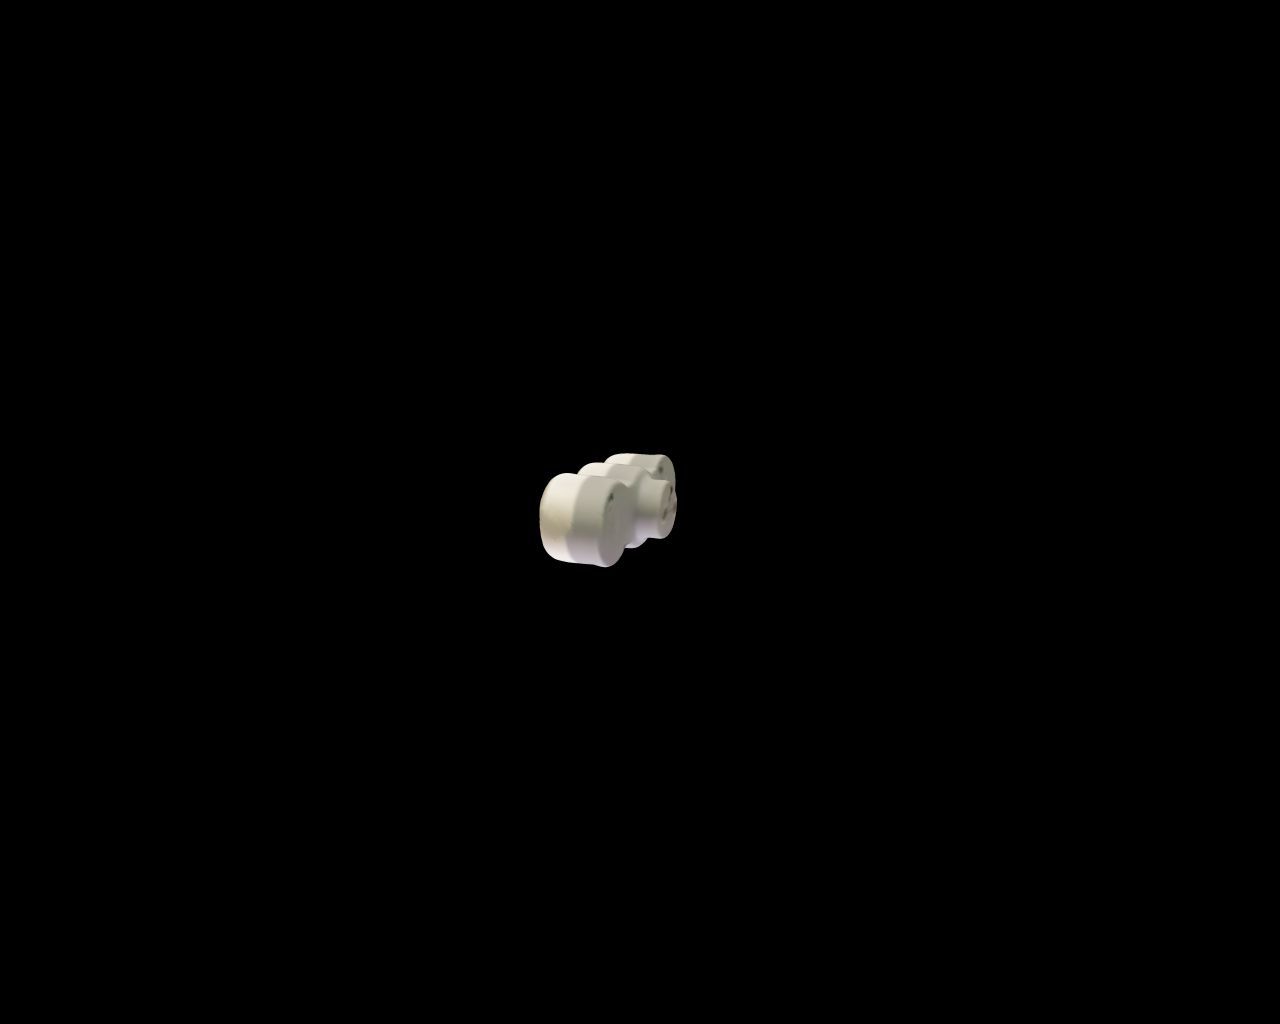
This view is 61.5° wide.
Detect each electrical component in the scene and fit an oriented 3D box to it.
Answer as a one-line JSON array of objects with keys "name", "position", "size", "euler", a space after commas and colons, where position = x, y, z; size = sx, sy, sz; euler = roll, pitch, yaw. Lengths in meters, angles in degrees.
[{"name": "electrical component", "position": [0.001, -0.003, 0.650], "size": [0.074, 0.052, 0.138], "euler": [4, 13, 19]}]
